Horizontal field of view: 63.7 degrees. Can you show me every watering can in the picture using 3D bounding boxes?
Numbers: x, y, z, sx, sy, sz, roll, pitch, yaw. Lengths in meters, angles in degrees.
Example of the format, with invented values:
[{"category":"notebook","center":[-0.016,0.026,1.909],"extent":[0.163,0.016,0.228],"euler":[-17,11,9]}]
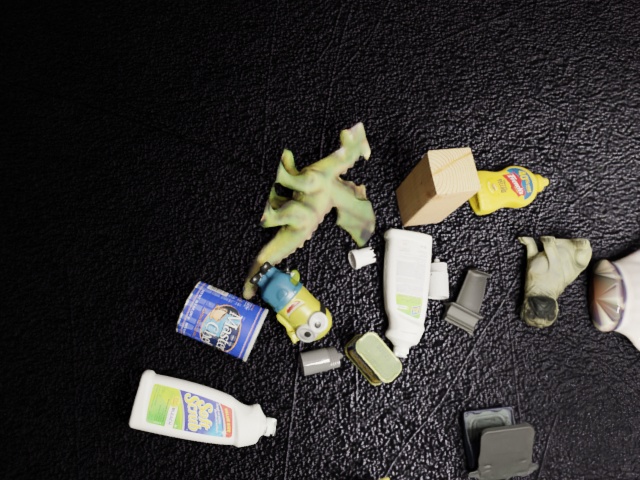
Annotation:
[{"category":"watering can","center":[0.700,0.087,1.123],"extent":[0.224,0.353,0.102],"euler":[8,-19,-6]}]

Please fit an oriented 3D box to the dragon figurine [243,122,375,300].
[{"category":"dragon figurine","center":[0.003,-0.054,1.065],"extent":[0.242,0.411,0.122],"euler":[16,-3,-10]}]
